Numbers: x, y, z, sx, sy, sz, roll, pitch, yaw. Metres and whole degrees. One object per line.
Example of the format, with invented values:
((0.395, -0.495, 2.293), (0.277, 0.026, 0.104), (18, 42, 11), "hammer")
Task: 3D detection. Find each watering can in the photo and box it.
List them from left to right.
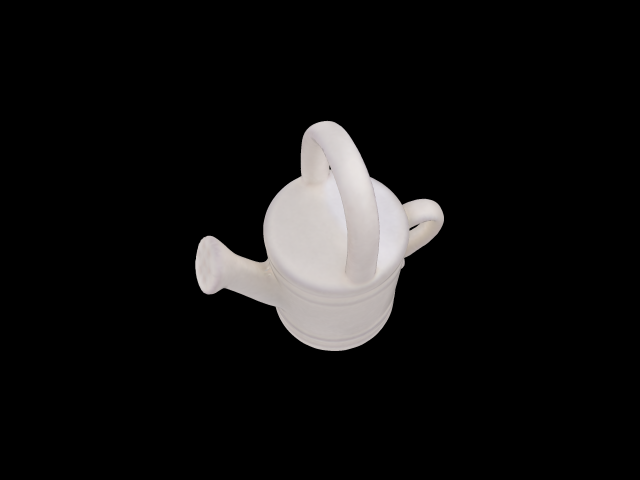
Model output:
((0.005, 0.003, 0.399), (0.173, 0.194, 0.100), (-37, 66, -19), "watering can")
